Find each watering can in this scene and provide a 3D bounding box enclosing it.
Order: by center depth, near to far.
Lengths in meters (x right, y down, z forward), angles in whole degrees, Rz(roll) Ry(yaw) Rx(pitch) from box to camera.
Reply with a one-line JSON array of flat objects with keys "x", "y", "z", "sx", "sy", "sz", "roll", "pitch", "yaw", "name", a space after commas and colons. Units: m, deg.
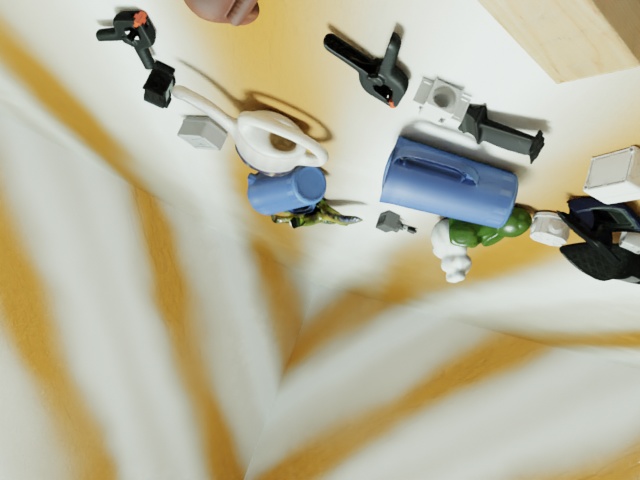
[{"x": -0.149, "y": -0.233, "z": 1.129, "sx": 0.347, "sy": 0.105, "sz": 0.222, "roll": 22, "pitch": 169, "yaw": -7, "name": "watering can"}]

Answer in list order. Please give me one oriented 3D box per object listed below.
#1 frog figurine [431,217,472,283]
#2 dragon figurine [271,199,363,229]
[{"x": 0.334, "y": 0.026, "z": 1.321, "sx": 0.122, "sy": 0.161, "sz": 0.136, "roll": 26, "pitch": 166, "yaw": -14, "name": "frog figurine"}, {"x": 0.005, "y": -0.083, "z": 1.650, "sx": 0.412, "sy": 0.122, "sz": 0.242, "roll": 16, "pitch": -175, "yaw": 32, "name": "dragon figurine"}]
